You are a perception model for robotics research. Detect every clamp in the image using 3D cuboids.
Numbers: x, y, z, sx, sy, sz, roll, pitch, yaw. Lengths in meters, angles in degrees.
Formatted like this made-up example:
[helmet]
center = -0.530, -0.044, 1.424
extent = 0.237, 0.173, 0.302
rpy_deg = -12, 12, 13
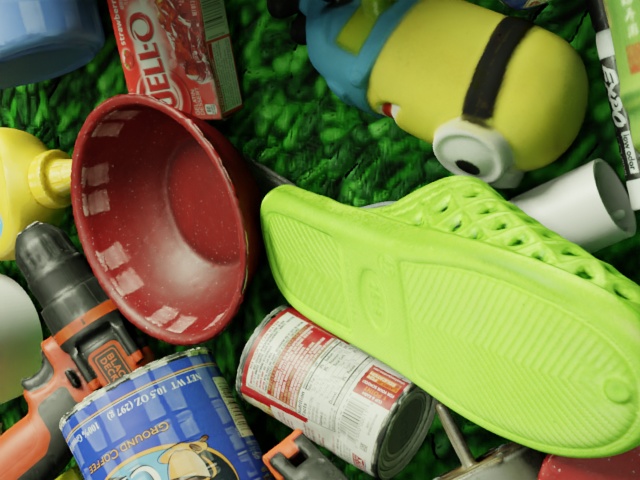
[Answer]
[clamp]
center = 0.031, 0.185, 0.597
extent = 0.171, 0.039, 0.120
rpy_deg = 49, 155, 22

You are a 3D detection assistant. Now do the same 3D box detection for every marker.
[marker]
center = 0.155, -0.076, 0.543
extent = 0.020, 0.020, 0.121
rpy_deg = -13, 89, 33

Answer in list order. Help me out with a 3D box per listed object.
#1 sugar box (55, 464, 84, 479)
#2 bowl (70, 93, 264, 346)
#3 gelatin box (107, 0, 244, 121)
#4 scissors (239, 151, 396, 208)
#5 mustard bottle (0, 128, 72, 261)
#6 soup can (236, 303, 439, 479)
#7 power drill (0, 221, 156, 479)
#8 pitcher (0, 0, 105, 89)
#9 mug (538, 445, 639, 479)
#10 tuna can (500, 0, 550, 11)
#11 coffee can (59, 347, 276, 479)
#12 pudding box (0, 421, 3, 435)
[sugar box]
center = -0.201, 0.240, 0.798
extent = 0.176, 0.048, 0.093
rpy_deg = -38, 75, 29
[bowl]
center = -0.087, -0.017, 0.675
extent = 0.162, 0.055, 0.162
rpy_deg = 17, 116, 37
[gelatin box]
center = -0.093, -0.120, 0.680
extent = 0.073, 0.030, 0.089
rpy_deg = 4, 114, 32
[scissors]
center = -0.004, 0.001, 0.658
extent = 0.202, 0.016, 0.096
rpy_deg = 17, 105, 31
[mustard bottle]
center = -0.241, -0.031, 0.782
extent = 0.192, 0.058, 0.096
rpy_deg = -11, 84, 34
[soup can]
center = 0.010, 0.088, 0.629
extent = 0.102, 0.068, 0.068
rpy_deg = 26, 109, 28
[power drill]
center = -0.204, 0.105, 0.721
extent = 0.187, 0.057, 0.184
rpy_deg = -34, 85, -3
[pitcher]
center = -0.235, -0.227, 0.719
extent = 0.145, 0.149, 0.243
rpy_deg = -16, 90, -8
[mug]
center = 0.156, 0.110, 0.529
extent = 0.093, 0.081, 0.117
rpy_deg = -15, 88, 33
[tuna can]
center = 0.100, -0.159, 0.529
extent = 0.034, 0.085, 0.086
rpy_deg = -17, 86, 35
[coffee can]
center = -0.079, 0.150, 0.634
extent = 0.103, 0.102, 0.140
rpy_deg = -37, 74, 31
[pudding box]
center = -0.288, 0.201, 0.826
extent = 0.090, 0.039, 0.113
rpy_deg = -35, 47, 32
